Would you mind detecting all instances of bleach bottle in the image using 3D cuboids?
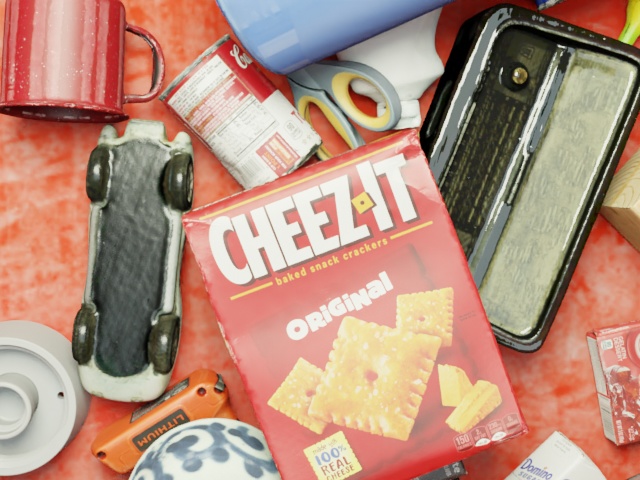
[{"bbox_3d":[0.055,-0.206,0.758,0.102,0.068,0.251,-5,97,2],"label":"bleach bottle"}]

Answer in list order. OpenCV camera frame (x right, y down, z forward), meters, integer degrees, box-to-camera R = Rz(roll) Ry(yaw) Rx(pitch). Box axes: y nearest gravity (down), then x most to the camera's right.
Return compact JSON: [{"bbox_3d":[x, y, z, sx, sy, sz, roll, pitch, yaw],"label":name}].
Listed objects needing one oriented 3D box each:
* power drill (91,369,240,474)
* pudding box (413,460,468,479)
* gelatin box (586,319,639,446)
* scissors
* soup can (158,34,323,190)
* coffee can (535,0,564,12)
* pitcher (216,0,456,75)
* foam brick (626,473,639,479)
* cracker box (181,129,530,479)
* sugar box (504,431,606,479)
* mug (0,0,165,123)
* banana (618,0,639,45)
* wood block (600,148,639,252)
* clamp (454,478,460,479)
[{"bbox_3d":[-0.086,0.204,0.783,0.184,0.057,0.187,-34,99,-5],"label":"power drill"},{"bbox_3d":[0.043,0.128,0.764,0.090,0.039,0.113,-20,89,1],"label":"pudding box"},{"bbox_3d":[0.249,0.105,0.813,0.073,0.030,0.089,-12,96,-4],"label":"gelatin box"},{"bbox_3d":[-0.012,-0.138,0.757,0.096,0.016,0.202,-24,100,43],"label":"scissors"},{"bbox_3d":[-0.055,-0.085,0.756,0.068,0.068,0.102,-43,97,0],"label":"soup can"},{"bbox_3d":[0.175,-0.245,0.744,0.103,0.103,0.140,-23,96,-3],"label":"coffee can"},{"bbox_3d":[0.047,-0.209,0.659,0.243,0.144,0.149,-24,67,18],"label":"pitcher"},{"bbox_3d":[0.261,0.198,0.786,0.053,0.078,0.051,-31,59,20],"label":"foam brick"},{"bbox_3d":[0.023,0.054,0.702,0.164,0.072,0.214,-21,94,1],"label":"cracker box"},{"bbox_3d":[0.143,0.235,0.788,0.176,0.048,0.093,-41,118,-4],"label":"sugar box"},{"bbox_3d":[-0.165,-0.126,0.737,0.117,0.093,0.081,3,89,-18],"label":"mug"},{"bbox_3d":[0.313,-0.181,0.796,0.197,0.037,0.069,-5,113,-3],"label":"banana"},{"bbox_3d":[0.312,0.013,0.782,0.206,0.090,0.091,43,90,-6],"label":"wood block"},{"bbox_3d":[0.062,0.173,0.801,0.120,0.039,0.171,12,91,6],"label":"clamp"}]
